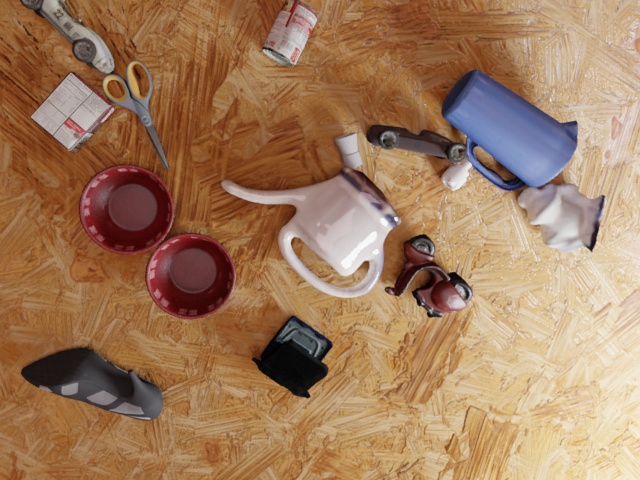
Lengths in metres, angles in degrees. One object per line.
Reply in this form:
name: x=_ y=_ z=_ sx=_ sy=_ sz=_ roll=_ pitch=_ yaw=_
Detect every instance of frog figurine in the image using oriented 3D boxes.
frog figurine: x=0.485 y=-0.051 z=1.056 sx=0.160 sy=0.136 sz=0.124 roll=17 pitch=17 yaw=19

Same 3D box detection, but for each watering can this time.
watering can: x=0.003 y=-0.049 z=0.966 sx=0.345 sy=0.225 sz=0.104 roll=45 pitch=-3 yaw=-11
